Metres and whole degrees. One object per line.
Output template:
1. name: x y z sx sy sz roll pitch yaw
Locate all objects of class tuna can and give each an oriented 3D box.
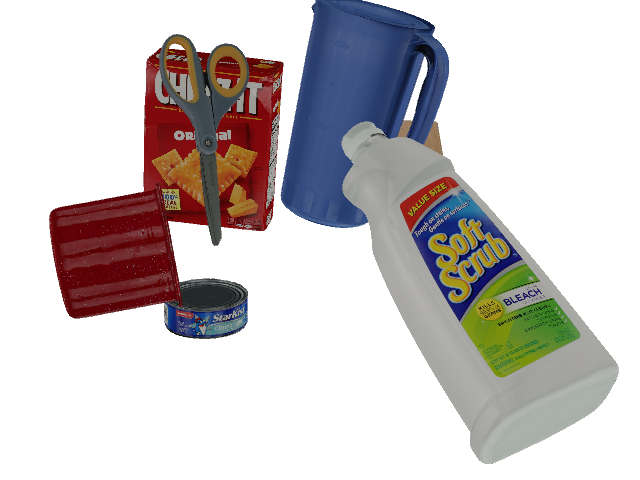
1. tuna can: -0.116 0.069 1.078 0.086 0.034 0.086 1 18 0

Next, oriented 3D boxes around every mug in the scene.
1. mug: -0.151 0.007 0.783 0.081 0.093 0.117 -11 18 -9

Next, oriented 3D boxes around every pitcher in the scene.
1. pitcher: 0.041 -0.138 1.178 0.145 0.243 0.149 11 20 -9

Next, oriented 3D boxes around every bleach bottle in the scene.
1. bleach bottle: 0.080 0.017 0.702 0.102 0.251 0.068 -21 -33 -21

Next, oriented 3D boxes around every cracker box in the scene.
1. cracker box: -0.139 -0.126 1.359 0.164 0.214 0.072 7 24 5

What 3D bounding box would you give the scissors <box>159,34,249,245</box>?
1. scissors: -0.093 -0.103 1.012 0.096 0.202 0.016 -19 -2 -25

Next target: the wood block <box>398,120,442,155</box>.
1. wood block: 0.124 -0.090 1.500 0.091 0.090 0.206 3 29 0
